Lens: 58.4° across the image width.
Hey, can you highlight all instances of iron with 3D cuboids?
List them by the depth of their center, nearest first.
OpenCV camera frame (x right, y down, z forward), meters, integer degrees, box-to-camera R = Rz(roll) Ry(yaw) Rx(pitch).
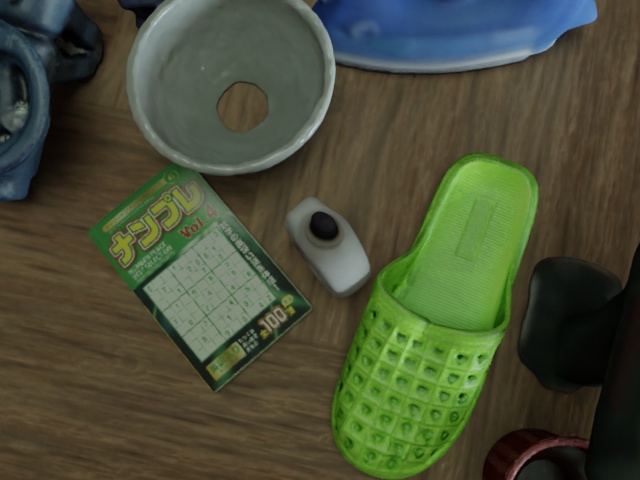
[{"bbox_3d":[0.100,-0.214,0.457,0.258,0.141,0.118,-12,80,0],"label":"iron"}]

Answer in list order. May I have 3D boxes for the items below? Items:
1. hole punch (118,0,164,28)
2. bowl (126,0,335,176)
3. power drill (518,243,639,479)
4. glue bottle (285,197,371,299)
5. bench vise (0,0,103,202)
[{"bbox_3d":[-0.124,-0.244,0.494,0.108,0.091,0.101,-6,80,1],"label":"hole punch"},{"bbox_3d":[-0.069,-0.127,0.482,0.167,0.075,0.167,0,81,2],"label":"bowl"},{"bbox_3d":[0.205,0.045,0.378,0.075,0.208,0.230,13,81,4],"label":"power drill"},{"bbox_3d":[0.004,0.001,0.408,0.037,0.173,0.078,-42,82,-5],"label":"glue bottle"},{"bbox_3d":[-0.260,-0.148,0.417,0.121,0.220,0.207,0,80,2],"label":"bench vise"}]
